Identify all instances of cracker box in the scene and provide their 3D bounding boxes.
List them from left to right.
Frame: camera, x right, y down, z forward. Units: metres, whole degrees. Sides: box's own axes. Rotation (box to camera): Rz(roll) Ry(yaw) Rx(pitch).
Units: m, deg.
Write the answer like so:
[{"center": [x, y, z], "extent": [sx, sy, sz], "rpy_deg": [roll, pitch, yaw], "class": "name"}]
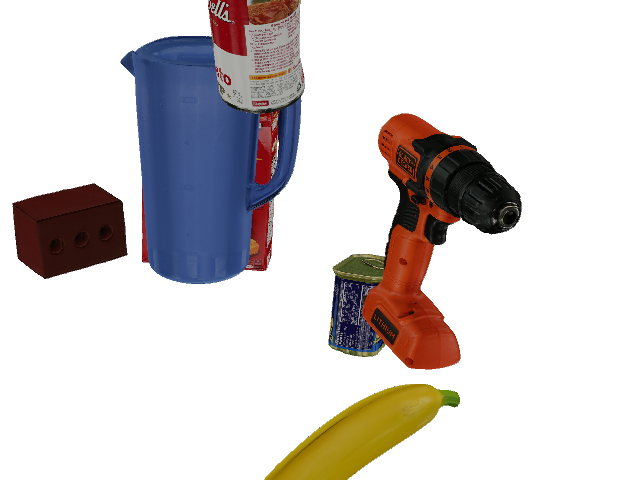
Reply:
[{"center": [-0.141, -0.073, 1.351], "extent": [0.164, 0.214, 0.072], "rpy_deg": [5, 22, 2], "class": "cracker box"}]

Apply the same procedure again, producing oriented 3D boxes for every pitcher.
[{"center": [-0.115, -0.082, 1.096], "extent": [0.144, 0.243, 0.149], "rpy_deg": [-11, 26, -29], "class": "pitcher"}]

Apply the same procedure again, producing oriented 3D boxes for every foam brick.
[{"center": [-0.209, -0.009, 0.891], "extent": [0.078, 0.053, 0.051], "rpy_deg": [-18, 31, -32], "class": "foam brick"}]

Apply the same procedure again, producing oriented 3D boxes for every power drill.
[{"center": [0.094, 0.007, 0.868], "extent": [0.057, 0.188, 0.185], "rpy_deg": [-2, 25, -22], "class": "power drill"}]

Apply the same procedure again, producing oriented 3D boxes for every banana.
[{"center": [0.010, 0.152, 0.714], "extent": [0.197, 0.069, 0.037], "rpy_deg": [-35, 43, -4], "class": "banana"}]

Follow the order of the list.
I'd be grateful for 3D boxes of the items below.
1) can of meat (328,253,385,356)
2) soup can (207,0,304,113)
[{"center": [0.045, 0.065, 1.092], "extent": [0.057, 0.084, 0.102], "rpy_deg": [9, 12, 16], "class": "can of meat"}, {"center": [-0.046, -0.153, 0.778], "extent": [0.068, 0.102, 0.068], "rpy_deg": [-1, 42, 1], "class": "soup can"}]
